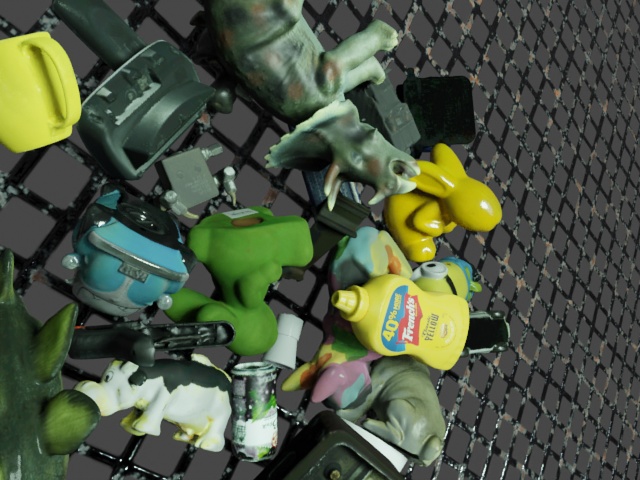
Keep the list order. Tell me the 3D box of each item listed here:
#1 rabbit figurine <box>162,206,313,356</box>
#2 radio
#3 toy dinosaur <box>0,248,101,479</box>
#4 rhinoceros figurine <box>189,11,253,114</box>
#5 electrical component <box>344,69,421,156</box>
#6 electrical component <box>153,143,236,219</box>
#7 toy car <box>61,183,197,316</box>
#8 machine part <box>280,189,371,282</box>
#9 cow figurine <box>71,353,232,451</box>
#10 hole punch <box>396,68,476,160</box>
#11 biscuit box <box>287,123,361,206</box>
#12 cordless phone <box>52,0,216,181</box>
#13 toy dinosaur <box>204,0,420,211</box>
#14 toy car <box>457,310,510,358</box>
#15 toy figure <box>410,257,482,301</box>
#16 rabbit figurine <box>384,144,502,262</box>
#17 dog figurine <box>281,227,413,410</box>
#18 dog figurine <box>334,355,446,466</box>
[{"bbox_3d":[-0.087,0.061,0.607,0.159,0.121,0.170,-19,114,-45],"label":"rabbit figurine"},{"bbox_3d":[-0.020,0.316,0.605,0.229,0.073,0.131,-44,98,-8],"label":"radio"},{"bbox_3d":[-0.251,0.121,0.419,0.105,0.198,0.471,0,54,-49],"label":"toy dinosaur"},{"bbox_3d":[-0.096,-0.241,0.650,0.112,0.073,0.190,39,64,-37],"label":"rhinoceros figurine"},{"bbox_3d":[0.070,-0.155,0.744,0.058,0.115,0.134,-37,108,-32],"label":"electrical component"},{"bbox_3d":[-0.142,-0.065,0.613,0.102,0.045,0.078,-22,102,-38],"label":"electrical component"},{"bbox_3d":[-0.193,0.017,0.518,0.109,0.162,0.103,31,97,-29],"label":"toy car"},{"bbox_3d":[-0.001,-0.002,0.674,0.084,0.139,0.039,23,28,-47],"label":"machine part"},{"bbox_3d":[-0.168,0.156,0.563,0.167,0.068,0.098,33,62,-36],"label":"cow figurine"},{"bbox_3d":[0.175,-0.197,0.862,0.116,0.092,0.142,-4,93,-10],"label":"hole punch"},{"bbox_3d":[0.001,-0.124,0.708,0.059,0.063,0.202,-61,136,-77],"label":"biscuit box"},{"bbox_3d":[-0.217,-0.168,0.553,0.184,0.089,0.146,44,62,-15],"label":"cordless phone"},{"bbox_3d":[-0.042,-0.212,0.573,0.192,0.131,0.404,-44,106,-11],"label":"toy dinosaur"},{"bbox_3d":[0.258,0.158,0.912,0.201,0.056,0.073,4,78,-40],"label":"toy car"},{"bbox_3d":[0.193,0.073,0.828,0.180,0.082,0.089,0,56,-56],"label":"toy figure"},{"bbox_3d":[0.185,-0.058,0.794,0.122,0.173,0.162,-33,112,-31],"label":"rabbit figurine"},{"bbox_3d":[0.032,0.110,0.704,0.219,0.109,0.191,-42,113,-30],"label":"dog figurine"},{"bbox_3d":[0.134,0.194,0.742,0.121,0.173,0.190,48,67,-38],"label":"dog figurine"}]
